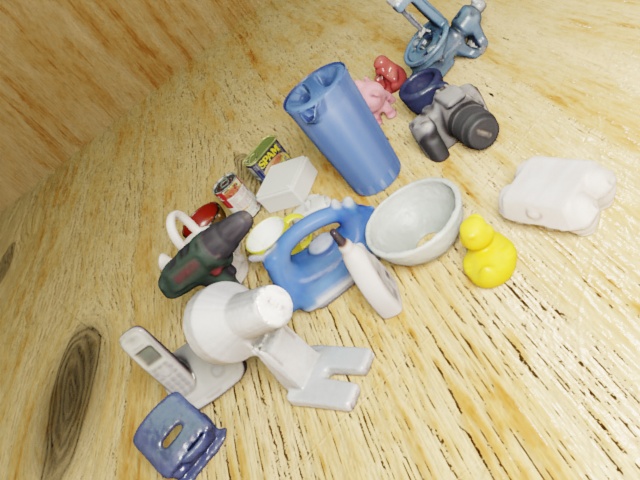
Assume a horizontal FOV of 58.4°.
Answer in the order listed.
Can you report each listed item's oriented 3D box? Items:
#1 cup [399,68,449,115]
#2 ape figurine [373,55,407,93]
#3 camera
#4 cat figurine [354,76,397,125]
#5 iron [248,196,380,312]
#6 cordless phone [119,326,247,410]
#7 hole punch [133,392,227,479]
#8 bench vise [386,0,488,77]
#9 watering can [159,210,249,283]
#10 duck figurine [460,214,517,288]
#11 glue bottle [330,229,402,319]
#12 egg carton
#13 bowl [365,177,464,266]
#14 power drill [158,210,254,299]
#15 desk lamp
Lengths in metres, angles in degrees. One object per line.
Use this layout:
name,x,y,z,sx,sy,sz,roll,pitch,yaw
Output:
cup,0.224,-0.276,1.128,0.092,0.095,0.117,-51,34,-15
ape figurine,0.155,-0.388,1.330,0.076,0.092,0.077,-37,33,6
camera,0.244,-0.210,1.025,0.143,0.101,0.136,-37,33,6
cat figurine,0.116,-0.318,1.264,0.067,0.118,0.127,-27,35,20
iron,0.009,0.003,0.972,0.258,0.142,0.118,-39,33,2
cordless phone,-0.225,0.189,0.949,0.147,0.186,0.094,-37,33,6
hole punch,-0.219,0.307,0.891,0.109,0.091,0.100,-50,34,-14
bench vise,0.240,-0.457,1.208,0.207,0.220,0.121,-47,34,-9
watering can,-0.247,0.024,1.157,0.173,0.195,0.100,-39,33,2
duck figurine,0.226,0.009,0.800,0.077,0.086,0.104,-22,37,26
glue bottle,0.064,0.041,0.844,0.037,0.174,0.078,-28,35,19
egg carton,0.325,-0.061,0.797,0.107,0.070,0.149,-52,35,-16
bowl,0.160,-0.017,0.906,0.167,0.075,0.167,-26,36,21
power drill,-0.159,0.063,1.009,0.229,0.209,0.075,-27,35,20
desk lamp,-0.065,0.141,0.819,0.202,0.214,0.118,-8,45,40
